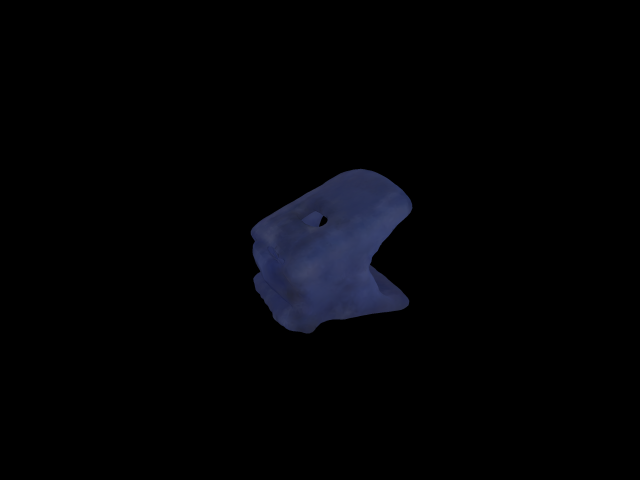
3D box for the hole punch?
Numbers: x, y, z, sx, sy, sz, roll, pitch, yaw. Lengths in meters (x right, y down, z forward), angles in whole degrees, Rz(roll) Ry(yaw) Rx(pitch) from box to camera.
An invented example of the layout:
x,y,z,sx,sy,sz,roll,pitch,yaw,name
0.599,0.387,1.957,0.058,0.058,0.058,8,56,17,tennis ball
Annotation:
x,y,z,sx,sy,sz,roll,pitch,yaw,name
0.004,0.001,0.400,0.101,0.091,0.108,-7,19,-20,hole punch
